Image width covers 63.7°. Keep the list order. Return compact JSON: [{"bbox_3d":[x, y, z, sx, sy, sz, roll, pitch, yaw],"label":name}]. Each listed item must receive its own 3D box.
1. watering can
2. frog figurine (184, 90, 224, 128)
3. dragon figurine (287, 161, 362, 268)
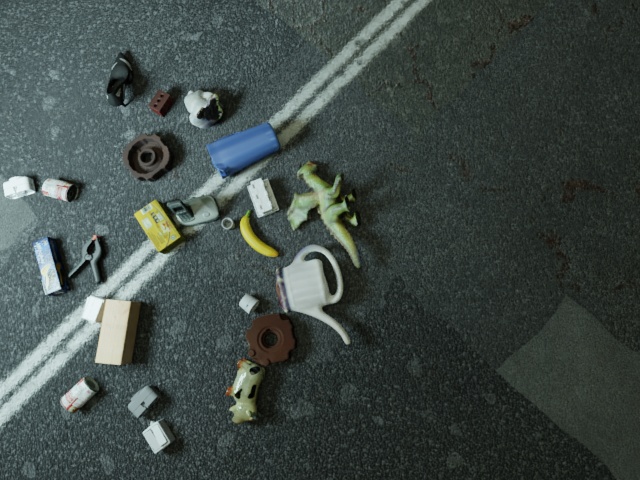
[{"bbox_3d":[-0.026,0.191,1.709,0.224,0.103,0.351,-13,77,2],"label":"watering can"},{"bbox_3d":[-0.434,-0.482,1.892,0.161,0.121,0.137,24,90,43],"label":"frog figurine"},{"bbox_3d":[0.005,-0.090,1.787,0.242,0.121,0.415,-11,76,19],"label":"dragon figurine"}]
